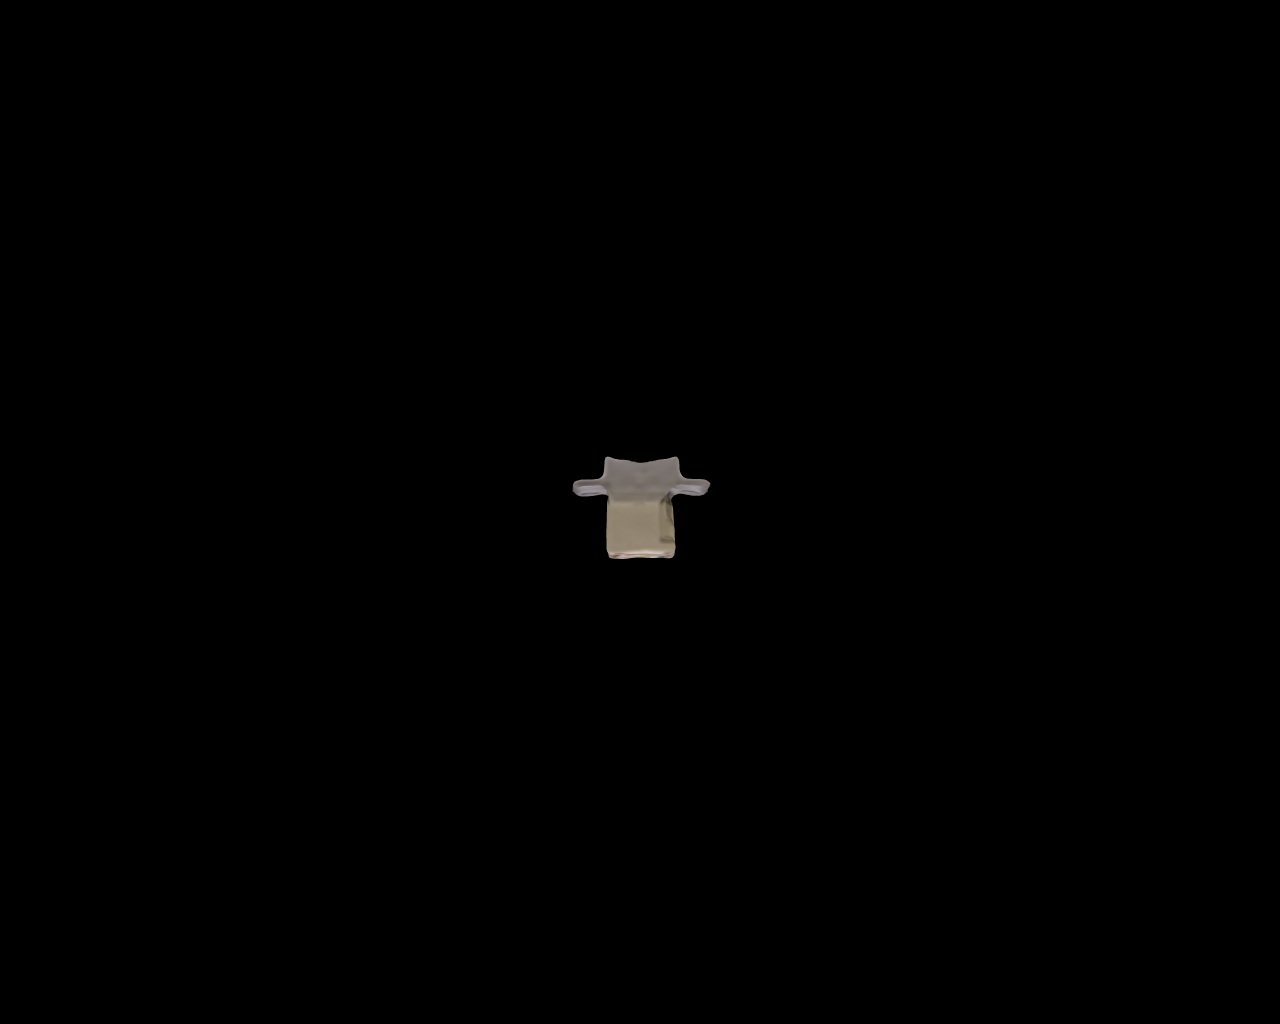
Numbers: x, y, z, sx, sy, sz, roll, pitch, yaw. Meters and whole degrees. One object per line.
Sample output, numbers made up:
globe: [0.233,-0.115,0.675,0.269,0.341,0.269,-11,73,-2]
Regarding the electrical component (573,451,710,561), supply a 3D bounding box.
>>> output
electrical component: [0.001,-0.003,0.650,0.081,0.063,0.042,0,-7,0]
